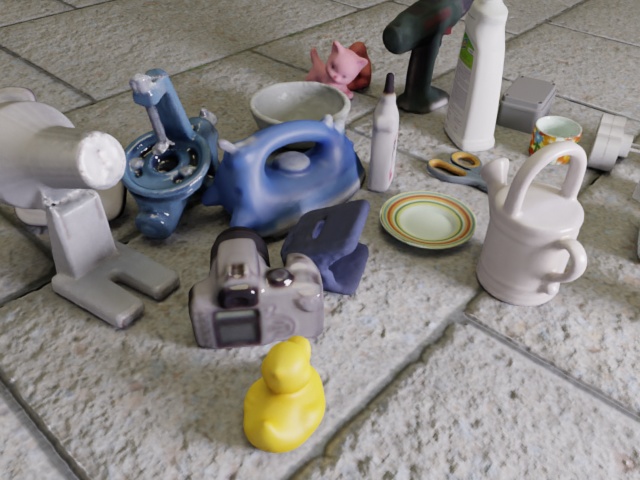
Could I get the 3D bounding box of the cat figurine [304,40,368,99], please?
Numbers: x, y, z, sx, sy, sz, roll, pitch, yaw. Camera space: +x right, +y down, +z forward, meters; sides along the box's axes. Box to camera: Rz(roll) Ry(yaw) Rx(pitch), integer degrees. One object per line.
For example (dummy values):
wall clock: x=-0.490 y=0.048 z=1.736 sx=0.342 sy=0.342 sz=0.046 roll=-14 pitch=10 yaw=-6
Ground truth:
cat figurine: x=0.027 y=-0.323 z=1.078 sx=0.127 sy=0.118 sz=0.067 roll=32 pitch=48 yaw=33

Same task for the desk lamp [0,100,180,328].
desk lamp: x=-0.273 y=-0.040 z=0.644 sx=0.202 sy=0.214 sz=0.118 roll=22 pitch=44 yaw=24

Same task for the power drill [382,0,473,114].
power drill: x=0.204 y=-0.349 z=1.042 sx=0.230 sy=0.208 sz=0.075 roll=-29 pitch=48 yaw=-32

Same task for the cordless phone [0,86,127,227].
cordless phone: x=-0.338 y=-0.110 z=0.750 sx=0.147 sy=0.185 sz=0.094 roll=-4 pitch=39 yaw=-6

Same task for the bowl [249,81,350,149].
bowl: x=-0.033 y=-0.200 z=0.958 sx=0.167 sy=0.075 sz=0.167 roll=1 pitch=39 yaw=0

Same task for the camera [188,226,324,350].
camera: x=-0.073 y=0.038 z=0.642 sx=0.143 sy=0.101 sz=0.136 roll=-5 pitch=39 yaw=-7

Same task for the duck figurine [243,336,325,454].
duck figurine: x=-0.034 y=0.137 z=0.534 sx=0.077 sy=0.086 sz=0.105 roll=13 pitch=41 yaw=15

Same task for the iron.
iron: x=-0.033 y=-0.108 z=0.792 sx=0.259 sy=0.141 sz=0.118 roll=-26 pitch=46 yaw=-29

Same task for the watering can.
watering can: x=0.241 y=-0.030 z=0.661 sx=0.101 sy=0.194 sz=0.172 roll=-30 pitch=48 yaw=-32

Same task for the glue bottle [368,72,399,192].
glue bottle: x=0.094 y=-0.159 z=0.833 sx=0.037 sy=0.173 sz=0.078 roll=8 pitch=39 yaw=8

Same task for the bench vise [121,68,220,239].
bench vise: x=-0.204 y=-0.139 z=0.763 sx=0.121 sy=0.220 sz=0.207 roll=-1 pitch=39 yaw=-3

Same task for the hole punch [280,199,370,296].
hole punch: x=0.006 y=0.002 z=0.696 sx=0.101 sy=0.091 sz=0.109 roll=10 pitch=40 yaw=11

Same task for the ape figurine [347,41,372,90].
ape figurine: x=0.071 y=-0.344 z=1.125 sx=0.076 sy=0.092 sz=0.077 roll=-25 pitch=46 yaw=-28
